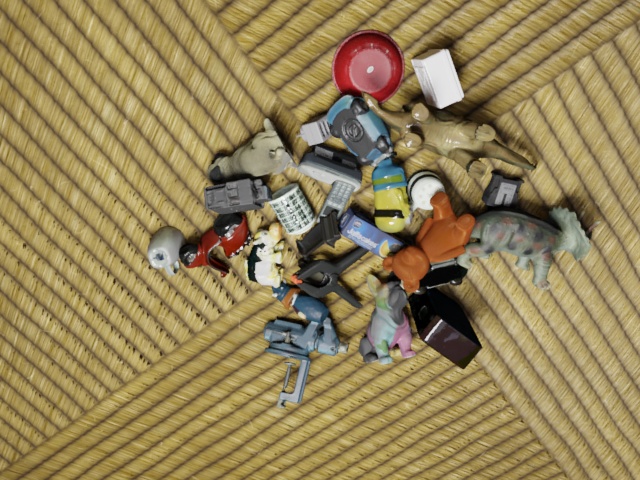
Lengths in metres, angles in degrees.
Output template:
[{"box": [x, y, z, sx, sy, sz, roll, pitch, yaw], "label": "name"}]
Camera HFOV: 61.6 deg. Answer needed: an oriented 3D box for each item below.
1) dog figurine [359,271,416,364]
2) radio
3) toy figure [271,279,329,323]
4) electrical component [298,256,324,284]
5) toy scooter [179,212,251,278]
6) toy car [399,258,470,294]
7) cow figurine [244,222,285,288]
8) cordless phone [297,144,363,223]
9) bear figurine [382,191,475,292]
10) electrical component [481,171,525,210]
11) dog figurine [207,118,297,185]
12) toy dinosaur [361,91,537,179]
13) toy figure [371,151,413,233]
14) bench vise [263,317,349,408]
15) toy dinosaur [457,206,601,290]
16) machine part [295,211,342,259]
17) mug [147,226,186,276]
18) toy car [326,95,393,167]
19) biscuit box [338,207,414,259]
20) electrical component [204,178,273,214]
[{"box": [0.159, 0.190, 1.336, 0.108, 0.191, 0.219, -5, 83, -23], "label": "dog figurine"}, {"box": [0.288, 0.192, 1.269, 0.131, 0.230, 0.073, 34, 105, -10], "label": "radio"}, {"box": [-0.054, 0.152, 1.320, 0.155, 0.064, 0.057, 26, 115, 21], "label": "toy figure"}, {"box": [-0.014, 0.086, 1.322, 0.102, 0.045, 0.078, 30, 113, -12], "label": "electrical component"}, {"box": [-0.232, 0.022, 1.277, 0.184, 0.075, 0.135, -38, 130, -1], "label": "toy scooter"}, {"box": [0.281, 0.076, 1.289, 0.202, 0.056, 0.073, -10, 122, -28], "label": "toy car"}, {"box": [-0.133, 0.031, 1.283, 0.098, 0.068, 0.167, 6, 118, 4], "label": "cow figurine"}, {"box": [0.006, -0.116, 1.236, 0.147, 0.089, 0.184, 19, 128, -8], "label": "cordless phone"}, {"box": [0.232, 0.009, 1.177, 0.196, 0.120, 0.131, -34, 146, -7], "label": "bear figurine"}, {"box": [0.420, -0.096, 1.259, 0.075, 0.048, 0.119, 15, 108, -6], "label": "electrical component"}, {"box": [-0.159, -0.162, 1.164, 0.191, 0.172, 0.121, -31, 97, 3], "label": "dog figurine"}, {"box": [0.291, -0.213, 1.131, 0.471, 0.199, 0.105, 21, 110, -15], "label": "toy dinosaur"}, {"box": [0.157, -0.106, 1.215, 0.089, 0.082, 0.180, -13, 93, 22], "label": "toy figure"}, {"box": [-0.046, 0.302, 1.339, 0.224, 0.128, 0.240, 13, 75, 2], "label": "bench vise"}, {"box": [0.444, -0.012, 1.231, 0.405, 0.131, 0.192, 13, 118, -2], "label": "toy dinosaur"}, {"box": [-0.003, -0.004, 1.262, 0.039, 0.084, 0.139, 11, 145, -41], "label": "machine part"}, {"box": [-0.364, 0.035, 1.264, 0.081, 0.107, 0.109, -7, 109, 3], "label": "mug"}, {"box": [0.101, -0.245, 1.163, 0.161, 0.103, 0.109, 48, 139, -2], "label": "toy car"}, {"box": [0.139, -0.001, 1.269, 0.202, 0.063, 0.059, 28, 108, -19], "label": "biscuit box"}, {"box": [-0.175, -0.095, 1.178, 0.134, 0.115, 0.058, -8, 89, 8], "label": "electrical component"}]
